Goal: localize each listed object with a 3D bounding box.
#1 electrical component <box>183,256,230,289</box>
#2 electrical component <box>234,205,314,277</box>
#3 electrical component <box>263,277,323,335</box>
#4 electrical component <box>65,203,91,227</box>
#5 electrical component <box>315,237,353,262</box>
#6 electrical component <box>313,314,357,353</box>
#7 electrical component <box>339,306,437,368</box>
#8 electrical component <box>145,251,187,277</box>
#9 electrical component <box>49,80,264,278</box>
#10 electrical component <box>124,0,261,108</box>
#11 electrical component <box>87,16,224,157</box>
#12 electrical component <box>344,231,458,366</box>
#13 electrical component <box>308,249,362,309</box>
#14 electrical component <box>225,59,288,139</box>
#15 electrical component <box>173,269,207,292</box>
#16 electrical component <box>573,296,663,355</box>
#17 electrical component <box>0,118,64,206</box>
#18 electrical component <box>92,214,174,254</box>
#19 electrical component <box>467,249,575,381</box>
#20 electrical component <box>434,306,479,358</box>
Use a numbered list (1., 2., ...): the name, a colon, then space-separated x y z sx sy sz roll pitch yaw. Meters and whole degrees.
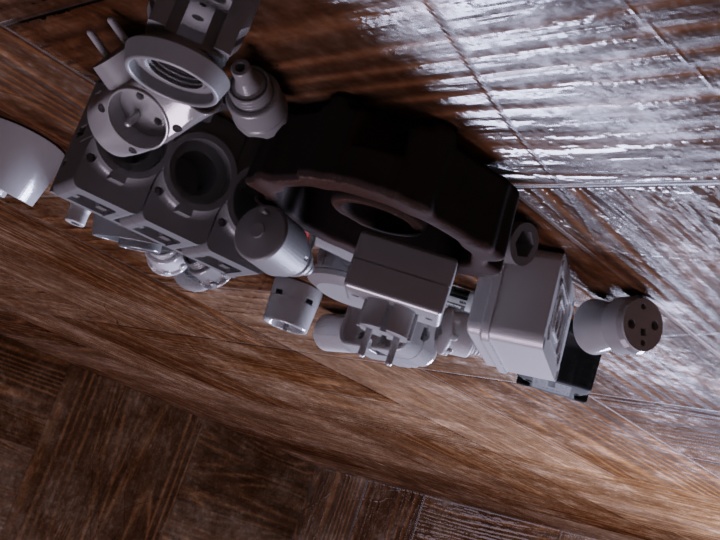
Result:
1. electrical component: -0.157 -0.013 1.078 0.048 0.048 0.062 6 154 40
2. electrical component: -0.053 -0.015 0.733 0.040 0.040 0.078 11 166 28
3. electrical component: -0.073 0.039 1.155 0.055 0.047 0.055 18 165 5
4. electrical component: -0.237 -0.069 0.938 0.043 0.062 0.043 18 166 5
5. electrical component: 0.008 -0.023 0.834 0.077 0.043 0.079 18 166 2
6. electrical component: -0.012 0.071 1.202 0.043 0.043 0.081 29 162 -33
7. electrical component: 0.035 0.064 1.097 0.095 0.053 0.059 4 160 44
8. electrical component: -0.198 -0.025 1.088 0.048 0.048 0.062 16 158 10
9. electrical component: -0.124 -0.065 0.753 0.150 0.089 0.062 27 164 -28
10. electrical component: -0.089 -0.122 0.564 0.058 0.057 0.078 22 165 -13
11. electrical component: -0.136 -0.116 0.655 0.077 0.044 0.079 -19 115 34
12. electrical component: 0.021 0.024 0.703 0.066 0.076 0.047 18 168 6
13. electrical component: 0.000 0.000 0.912 0.080 0.051 0.080 18 165 5
14. electrical component: -0.064 -0.105 0.643 0.035 0.035 0.061 15 162 14
15. electrical component: -0.174 0.003 1.157 0.048 0.048 0.062 18 172 4
16. electrical component: 0.199 0.043 0.831 0.045 0.045 0.055 26 164 -25
17. electrical component: -0.322 -0.102 0.969 0.099 0.064 0.099 29 175 3
18. electrical component: -0.202 -0.050 1.007 0.099 0.064 0.099 10 176 1
19. electrical component: 0.125 0.033 0.823 0.057 0.078 0.113 11 164 19
20. electrical component: 0.105 0.063 1.029 0.062 0.048 0.048 14 166 -8
